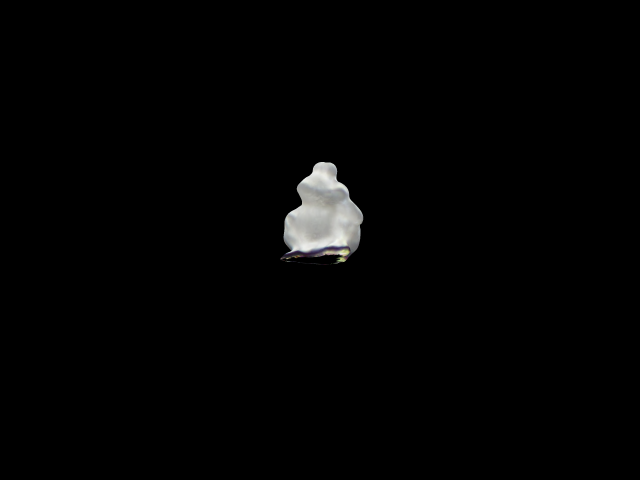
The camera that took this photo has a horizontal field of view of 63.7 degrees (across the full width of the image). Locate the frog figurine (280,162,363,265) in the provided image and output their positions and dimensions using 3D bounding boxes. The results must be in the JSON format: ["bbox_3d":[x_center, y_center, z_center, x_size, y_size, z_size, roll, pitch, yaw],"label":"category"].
[{"bbox_3d":[0.003,-0.043,0.850,0.136,0.162,0.122,-13,-21,38],"label":"frog figurine"}]
